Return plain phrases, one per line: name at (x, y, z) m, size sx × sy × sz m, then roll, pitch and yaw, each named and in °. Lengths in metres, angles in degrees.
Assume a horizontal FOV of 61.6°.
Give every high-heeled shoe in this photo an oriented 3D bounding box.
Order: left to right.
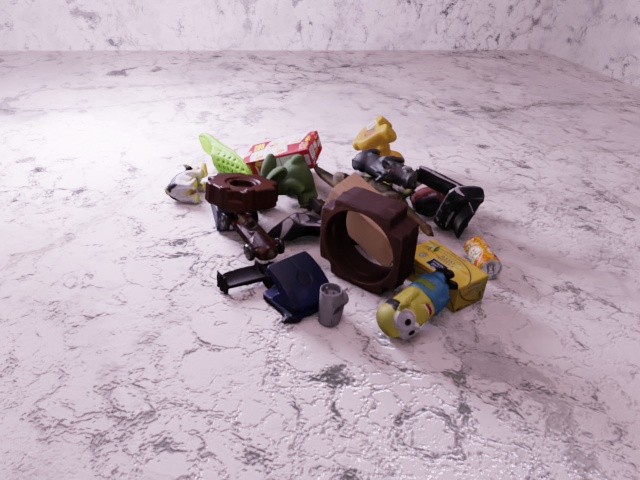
high-heeled shoe at (-0.003, -0.004, 1.294) m, size 0.249 × 0.086 × 0.145 m, roll -27°, pitch 72°, yaw -15°

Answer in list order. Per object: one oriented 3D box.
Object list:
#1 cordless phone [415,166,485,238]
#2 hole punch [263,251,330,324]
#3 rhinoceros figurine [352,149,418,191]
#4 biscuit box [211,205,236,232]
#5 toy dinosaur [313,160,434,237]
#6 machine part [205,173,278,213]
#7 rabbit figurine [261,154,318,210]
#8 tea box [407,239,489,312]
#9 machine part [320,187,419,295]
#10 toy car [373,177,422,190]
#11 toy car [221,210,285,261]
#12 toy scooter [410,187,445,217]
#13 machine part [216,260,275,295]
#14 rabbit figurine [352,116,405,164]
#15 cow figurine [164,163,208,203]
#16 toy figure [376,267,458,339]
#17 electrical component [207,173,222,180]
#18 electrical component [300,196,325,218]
cordless phone at (0.309, -0.103, 1.367) m, size 0.184 × 0.146 × 0.089 m, roll 30°, pitch 55°, yaw 10°
hole punch at (-0.043, 0.093, 1.089) m, size 0.142 × 0.092 × 0.116 m, roll -20°, pitch 43°, yaw -40°
rhinoceros figurine at (0.169, -0.183, 1.376) m, size 0.191 × 0.073 × 0.112 m, roll 29°, pitch 18°, yaw 34°
biscuit box at (-0.251, -0.098, 1.395) m, size 0.059 × 0.062 × 0.203 m, roll -4°, pitch 33°, yaw -16°
toy dinosaur at (0.117, -0.124, 1.432) m, size 0.472 × 0.105 × 0.198 m, roll 33°, pitch 26°, yaw 31°
machine part at (-0.189, -0.119, 1.306) m, size 0.179 × 0.056 × 0.179 m, roll 5°, pitch 21°, yaw -2°
rabbit figurine at (-0.104, -0.145, 1.430) m, size 0.170 × 0.158 × 0.121 m, roll -31°, pitch 54°, yaw -22°
tea box at (0.267, 0.074, 1.172) m, size 0.098 × 0.068 × 0.170 m, roll -19°, pitch 39°, yaw -33°
machine part at (0.102, 0.000, 1.143) m, size 0.202 × 0.200 × 0.087 m, roll 25°, pitch 40°, yaw 30°
toy car at (0.211, -0.186, 1.547) m, size 0.073 × 0.056 × 0.202 m, roll 16°, pitch 4°, yaw -35°
toy car at (-0.157, -0.021, 1.227) m, size 0.089 × 0.053 × 0.202 m, roll -14°, pitch 41°, yaw -27°
toy scooter at (0.321, -0.119, 1.487) m, size 0.184 × 0.075 × 0.135 m, roll -5°, pitch 31°, yaw -19°
machine part at (-0.149, 0.079, 1.144) m, size 0.139 × 0.039 × 0.084 m, roll -10°, pitch 39°, yaw -24°
rabbit figurine at (0.190, -0.267, 1.656) m, size 0.162 × 0.173 × 0.122 m, roll -42°, pitch 34°, yaw 10°
cow figurine at (-0.366, -0.162, 1.485) m, size 0.098 × 0.068 × 0.167 m, roll 0°, pitch 31°, yaw 4°
toy figure at (0.189, 0.123, 1.048) m, size 0.180 × 0.082 × 0.089 m, roll -38°, pitch 9°, yaw -26°
electrical component at (-0.245, -0.153, 1.405) m, size 0.094 × 0.021 × 0.063 m, roll -3°, pitch 32°, yaw -19°
electrical component at (-0.002, -0.079, 1.415) m, size 0.078 × 0.045 × 0.102 m, roll 15°, pitch 21°, yaw -43°
